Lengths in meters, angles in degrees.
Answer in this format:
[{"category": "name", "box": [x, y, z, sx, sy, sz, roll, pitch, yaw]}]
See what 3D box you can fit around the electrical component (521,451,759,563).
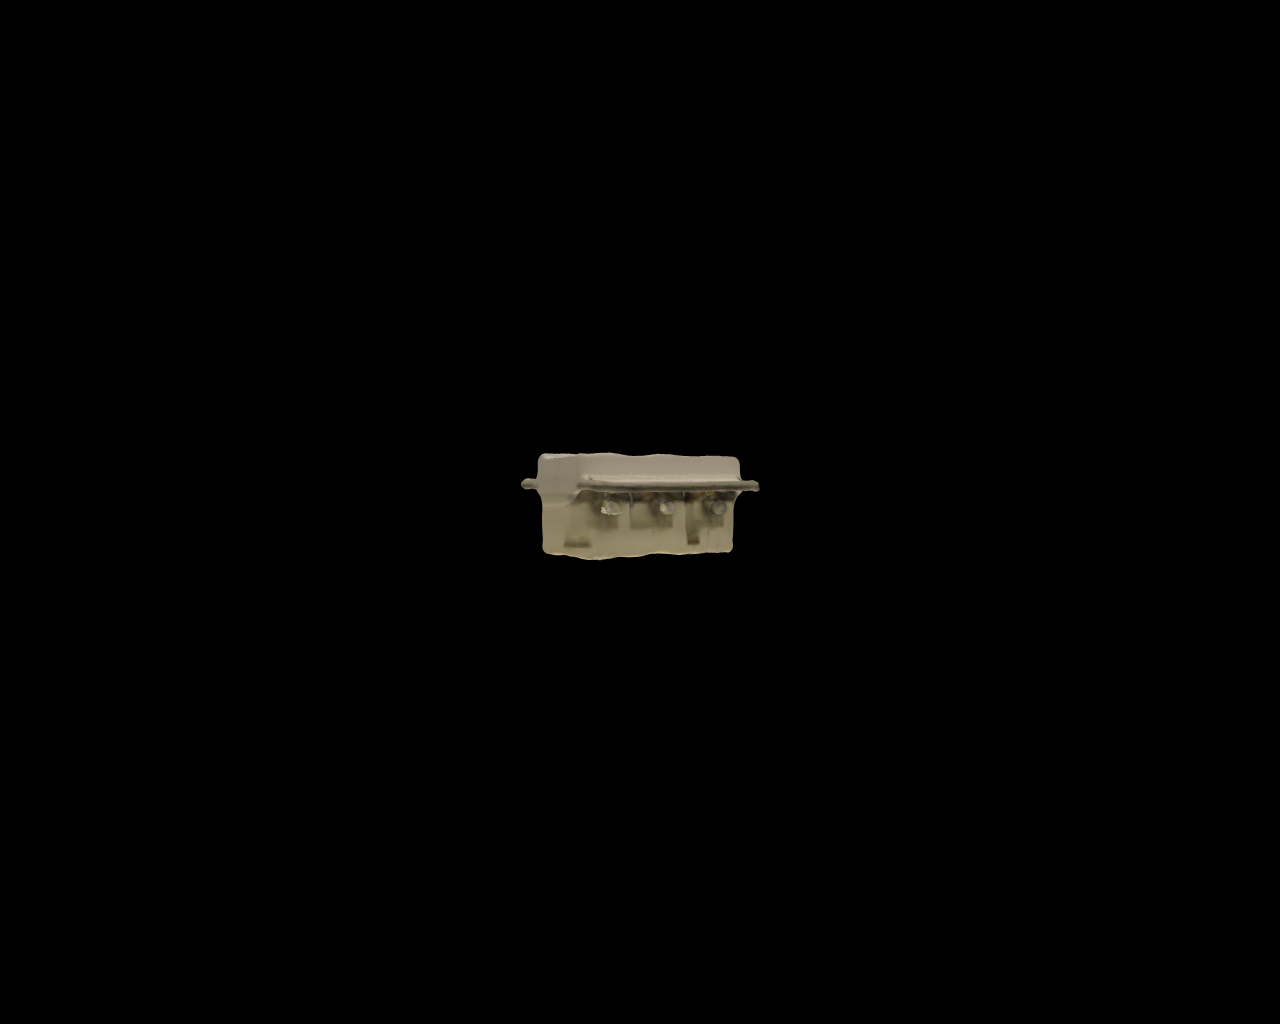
[{"category": "electrical component", "box": [0.001, -0.003, 0.650, 0.121, 0.063, 0.078, 0, 0, -37]}]
